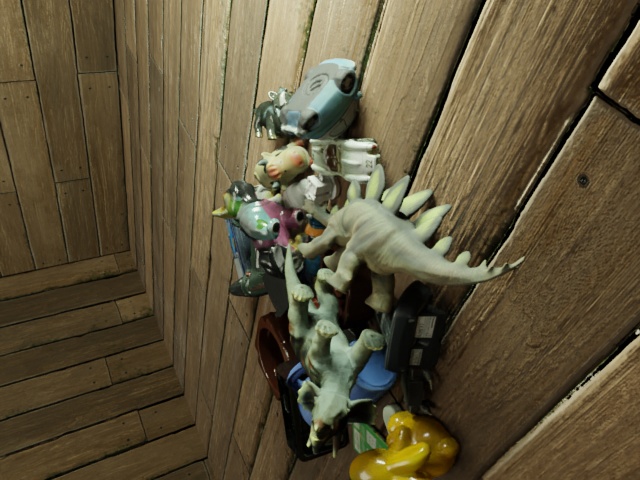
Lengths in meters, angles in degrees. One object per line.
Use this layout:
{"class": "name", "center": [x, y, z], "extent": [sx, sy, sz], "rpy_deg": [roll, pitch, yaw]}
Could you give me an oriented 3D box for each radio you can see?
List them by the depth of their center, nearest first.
{"class": "radio", "center": [-0.017, 0.376, 1.228], "extent": [0.073, 0.131, 0.229], "rpy_deg": [14, 114, 62]}

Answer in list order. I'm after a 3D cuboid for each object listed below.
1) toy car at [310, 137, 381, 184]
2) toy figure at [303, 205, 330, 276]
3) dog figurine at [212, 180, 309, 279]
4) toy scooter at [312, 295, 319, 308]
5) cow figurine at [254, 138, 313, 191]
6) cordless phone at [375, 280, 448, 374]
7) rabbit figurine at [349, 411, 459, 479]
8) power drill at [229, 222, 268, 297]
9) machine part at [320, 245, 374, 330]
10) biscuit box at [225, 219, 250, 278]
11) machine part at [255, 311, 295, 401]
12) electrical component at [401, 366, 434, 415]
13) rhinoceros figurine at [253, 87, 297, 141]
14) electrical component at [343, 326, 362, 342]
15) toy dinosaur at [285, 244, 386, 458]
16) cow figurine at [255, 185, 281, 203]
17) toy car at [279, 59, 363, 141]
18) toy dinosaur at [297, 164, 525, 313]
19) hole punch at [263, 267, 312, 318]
{"class": "toy car", "center": [0.043, -0.147, 0.963], "extent": [0.202, 0.056, 0.073], "rpy_deg": [26, 124, 57]}
{"class": "toy figure", "center": [-0.003, -0.003, 1.105], "extent": [0.058, 0.064, 0.154], "rpy_deg": [27, 122, 48]}
{"class": "dog figurine", "center": [-0.134, -0.027, 1.159], "extent": [0.219, 0.108, 0.191], "rpy_deg": [20, 128, 40]}
{"class": "toy scooter", "center": [-0.007, 0.185, 1.188], "extent": [0.184, 0.075, 0.135], "rpy_deg": [-13, 90, 60]}
{"class": "cow figurine", "center": [-0.082, -0.151, 1.109], "extent": [0.085, 0.127, 0.195], "rpy_deg": [59, 156, -11]}
{"class": "cordless phone", "center": [0.133, 0.115, 0.903], "extent": [0.184, 0.089, 0.146], "rpy_deg": [-111, 21, -57]}
{"class": "rabbit figurine", "center": [0.138, 0.373, 0.892], "extent": [0.162, 0.173, 0.121], "rpy_deg": [169, 92, -67]}
{"class": "power drill", "center": [-0.176, 0.047, 1.395], "extent": [0.232, 0.086, 0.207], "rpy_deg": [-4, 89, 46]}
{"class": "machine part", "center": [0.049, 0.079, 1.030], "extent": [0.179, 0.056, 0.179], "rpy_deg": [173, 90, -72]}
{"class": "biscuit box", "center": [-0.213, 0.022, 1.515], "extent": [0.059, 0.063, 0.202], "rpy_deg": [-16, 87, 63]}
{"class": "machine part", "center": [-0.086, 0.295, 1.373], "extent": [0.201, 0.087, 0.201], "rpy_deg": [55, 144, 35]}
{"class": "electrical component", "center": [0.168, 0.252, 0.923], "extent": [0.078, 0.045, 0.102], "rpy_deg": [-94, 3, -73]}
{"class": "rhinoceros figurine", "center": [-0.080, -0.265, 1.137], "extent": [0.190, 0.073, 0.112], "rpy_deg": [13, 102, 62]}
{"class": "electrical component", "center": [0.064, 0.185, 1.080], "extent": [0.094, 0.021, 0.063], "rpy_deg": [41, 156, 27]}
{"class": "toy dinosaur", "center": [0.000, 0.182, 0.935], "extent": [0.405, 0.131, 0.192], "rpy_deg": [-118, 38, -56]}
{"class": "cow figurine", "center": [-0.167, -0.096, 1.339], "extent": [0.167, 0.098, 0.068], "rpy_deg": [-15, 95, 63]}
{"class": "toy car", "center": [0.012, -0.227, 0.927], "extent": [0.109, 0.161, 0.102], "rpy_deg": [23, 166, 49]}
{"class": "toy dinosaur", "center": [0.093, -0.002, 0.801], "extent": [0.472, 0.105, 0.198], "rpy_deg": [36, 101, 54]}
{"class": "hole punch", "center": [-0.063, 0.104, 1.227], "extent": [0.142, 0.092, 0.116], "rpy_deg": [-53, 52, 47]}
